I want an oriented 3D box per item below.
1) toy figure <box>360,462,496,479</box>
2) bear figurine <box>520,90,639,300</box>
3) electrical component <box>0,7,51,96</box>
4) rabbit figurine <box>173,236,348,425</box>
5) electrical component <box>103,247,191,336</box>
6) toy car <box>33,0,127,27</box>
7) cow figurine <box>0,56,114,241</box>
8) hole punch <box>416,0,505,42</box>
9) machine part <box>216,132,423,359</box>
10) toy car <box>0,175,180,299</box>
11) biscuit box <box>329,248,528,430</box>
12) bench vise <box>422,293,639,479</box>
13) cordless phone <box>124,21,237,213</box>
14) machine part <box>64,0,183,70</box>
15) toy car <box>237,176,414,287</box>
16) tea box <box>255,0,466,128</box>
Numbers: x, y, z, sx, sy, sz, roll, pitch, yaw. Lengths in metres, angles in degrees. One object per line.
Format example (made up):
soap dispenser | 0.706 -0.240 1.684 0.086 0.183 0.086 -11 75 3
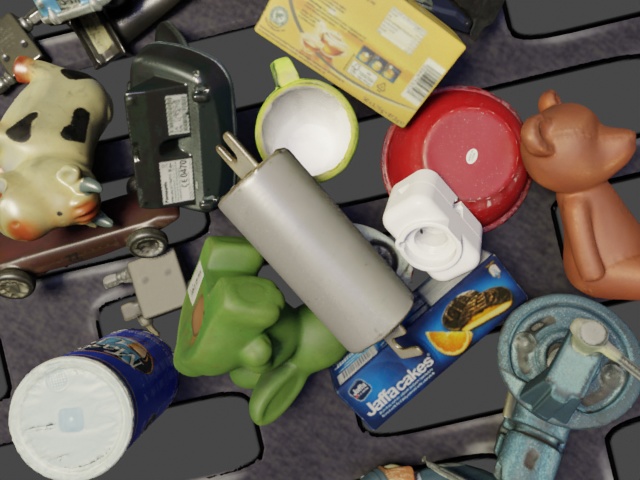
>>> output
toy figure | 0.104 0.255 0.541 0.155 0.058 0.064 5 111 -2
bear figurine | 0.267 -0.046 0.494 0.132 0.120 0.195 -8 112 37
electrical component | -0.319 -0.200 0.566 0.094 0.021 0.063 -38 90 0
rabbit figurine | -0.041 0.095 0.512 0.170 0.121 0.159 14 105 -27
electrical component | -0.160 0.052 0.553 0.102 0.045 0.078 -26 81 0
toy car | -0.240 -0.287 0.505 0.109 0.102 0.162 -9 62 12
cow figurine | -0.247 -0.081 0.503 0.127 0.085 0.195 7 53 -4
hole punch | 0.132 -0.279 0.536 0.115 0.092 0.142 24 88 -29
machine part | -0.002 0.009 0.451 0.079 0.079 0.243 -42 96 1
toy car | -0.235 -0.004 0.541 0.202 0.053 0.089 -17 51 -1
biscuit box | 0.103 0.094 0.536 0.202 0.059 0.062 -41 102 2
bench vise | 0.199 0.132 0.462 0.129 0.240 0.223 32 76 25
cordless phone | -0.141 -0.124 0.516 0.089 0.184 0.146 -8 128 -18
machine part | -0.193 -0.240 0.557 0.139 0.039 0.084 -35 81 3
toy car | -0.001 -0.002 0.533 0.202 0.073 0.056 27 64 1
tea box | 0.037 -0.194 0.501 0.169 0.068 0.098 32 119 -15
